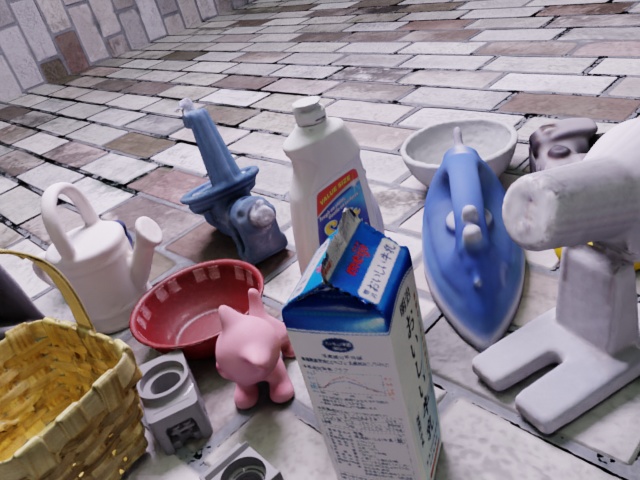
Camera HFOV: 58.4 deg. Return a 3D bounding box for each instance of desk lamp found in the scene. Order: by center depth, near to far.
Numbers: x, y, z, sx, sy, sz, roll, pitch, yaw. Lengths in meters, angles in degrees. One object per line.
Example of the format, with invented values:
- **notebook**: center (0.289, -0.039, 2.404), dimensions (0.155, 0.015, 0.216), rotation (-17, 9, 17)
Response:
- **desk lamp**: center (0.229, 0.019, 0.477), dimensions (0.203, 0.214, 0.117), rotation (-26, 33, -18)

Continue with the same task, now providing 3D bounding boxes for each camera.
- **camera**: center (0.344, -0.101, 0.729), dimensions (0.136, 0.101, 0.143), rotation (-8, 32, 11)

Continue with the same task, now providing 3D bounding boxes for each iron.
- **iron**: center (0.166, -0.016, 0.632), dimensions (0.118, 0.142, 0.258), rotation (-8, 32, 13)

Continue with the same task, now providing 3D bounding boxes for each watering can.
- **watering can**: center (-0.285, 0.013, 0.729), dimensions (0.173, 0.194, 0.100), rotation (-21, 31, -10)

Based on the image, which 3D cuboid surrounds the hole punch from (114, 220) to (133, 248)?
- **hole punch**: center (-0.338, 0.010, 0.858), dimensions (0.109, 0.091, 0.100), rotation (-26, 33, -18)

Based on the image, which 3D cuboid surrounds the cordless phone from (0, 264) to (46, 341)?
- **cordless phone**: center (-0.401, 0.082, 0.677), dimensions (0.147, 0.185, 0.094), rotation (-8, 32, 12)

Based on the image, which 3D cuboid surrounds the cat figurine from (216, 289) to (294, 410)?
- **cat figurine**: center (-0.066, 0.101, 0.566), dimensions (0.067, 0.118, 0.127), rotation (-10, 31, 8)

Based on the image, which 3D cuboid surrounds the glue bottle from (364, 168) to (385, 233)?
- **glue bottle**: center (0.033, -0.067, 0.741), dimensions (0.078, 0.173, 0.037), rotation (1, 34, 24)

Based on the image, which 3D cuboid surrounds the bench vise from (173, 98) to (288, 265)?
- **bench vise**: center (-0.120, -0.088, 0.795), dimensions (0.206, 0.220, 0.122), rotation (13, 41, 38)

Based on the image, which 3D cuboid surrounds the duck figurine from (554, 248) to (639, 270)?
- **duck figurine**: center (0.308, -0.015, 0.621), dimensions (0.104, 0.086, 0.077), rotation (-3, 33, 19)

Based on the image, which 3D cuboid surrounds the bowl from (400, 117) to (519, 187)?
- **bowl**: center (0.205, -0.114, 0.837), dimensions (0.167, 0.075, 0.167), rotation (-11, 31, 7)
